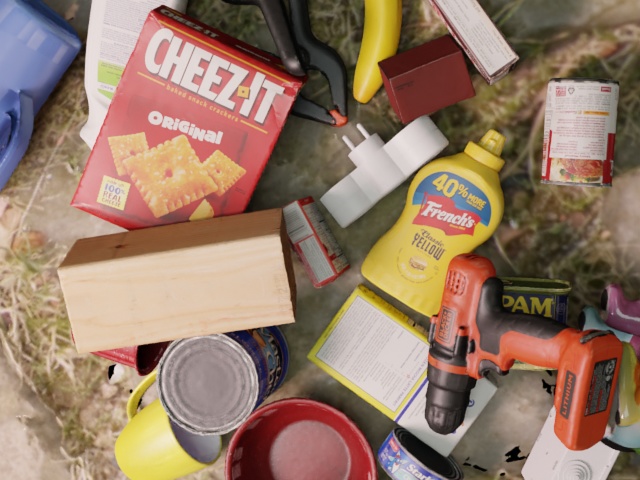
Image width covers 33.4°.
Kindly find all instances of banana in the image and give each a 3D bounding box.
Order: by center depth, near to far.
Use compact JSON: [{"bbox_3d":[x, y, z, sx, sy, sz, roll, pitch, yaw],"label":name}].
[{"bbox_3d":[0.050,-0.241,1.075,0.070,0.037,0.198,-10,92,28],"label":"banana"}]

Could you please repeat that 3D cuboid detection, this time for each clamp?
[{"bbox_3d":[-0.050,-0.254,1.053,0.210,0.036,0.164,23,76,26],"label":"clamp"},{"bbox_3d":[-0.037,-0.181,1.092,0.120,0.039,0.171,-30,86,12],"label":"clamp"}]

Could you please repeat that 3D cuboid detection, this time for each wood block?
[{"bbox_3d":[-0.130,0.037,1.017,0.206,0.091,0.090,-8,109,3],"label":"wood block"}]

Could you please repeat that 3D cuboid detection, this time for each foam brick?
[{"bbox_3d":[0.104,-0.159,1.047,0.078,0.051,0.053,-20,120,2],"label":"foam brick"}]

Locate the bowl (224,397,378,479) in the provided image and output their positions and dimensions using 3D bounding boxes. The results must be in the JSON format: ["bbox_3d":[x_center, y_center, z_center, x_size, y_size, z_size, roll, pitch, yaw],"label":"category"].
[{"bbox_3d":[-0.016,0.239,1.118,0.162,0.055,0.162,1,95,11],"label":"bowl"}]

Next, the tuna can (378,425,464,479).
[{"bbox_3d":[0.101,0.227,1.079,0.086,0.086,0.034,35,102,6],"label":"tuna can"}]

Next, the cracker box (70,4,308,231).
[{"bbox_3d":[-0.130,-0.100,1.059,0.164,0.072,0.214,25,107,-5],"label":"cracker box"}]

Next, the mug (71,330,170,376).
[{"bbox_3d":[-0.204,0.076,1.127,0.081,0.093,0.117,16,76,14],"label":"mug"}]

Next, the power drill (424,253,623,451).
[{"bbox_3d":[0.176,0.122,0.982,0.188,0.057,0.184,23,113,43],"label":"power drill"}]

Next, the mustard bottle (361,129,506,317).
[{"bbox_3d":[0.128,-0.024,1.066,0.096,0.058,0.192,32,100,8],"label":"mustard bottle"}]

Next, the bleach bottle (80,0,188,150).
[{"bbox_3d":[-0.204,-0.189,1.111,0.102,0.068,0.251,16,100,1],"label":"bleach bottle"}]

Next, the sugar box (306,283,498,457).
[{"bbox_3d":[0.085,0.132,1.095,0.176,0.048,0.093,36,100,2],"label":"sugar box"}]

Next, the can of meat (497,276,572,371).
[{"bbox_3d":[0.196,0.082,1.064,0.102,0.057,0.084,3,98,11],"label":"can of meat"}]

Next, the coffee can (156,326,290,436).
[{"bbox_3d":[-0.095,0.130,1.079,0.103,0.140,0.103,1,95,11],"label":"coffee can"}]

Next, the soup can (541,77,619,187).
[{"bbox_3d":[0.251,-0.103,1.031,0.068,0.068,0.102,4,95,10],"label":"soup can"}]

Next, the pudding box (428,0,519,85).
[{"bbox_3d":[0.145,-0.206,1.030,0.039,0.090,0.113,-38,88,11],"label":"pudding box"}]

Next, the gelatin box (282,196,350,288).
[{"bbox_3d":[-0.007,0.001,1.086,0.030,0.073,0.089,-28,90,13],"label":"gelatin box"}]

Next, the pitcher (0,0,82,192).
[{"bbox_3d":[-0.355,-0.139,1.110,0.149,0.145,0.243,38,98,-11],"label":"pitcher"}]
